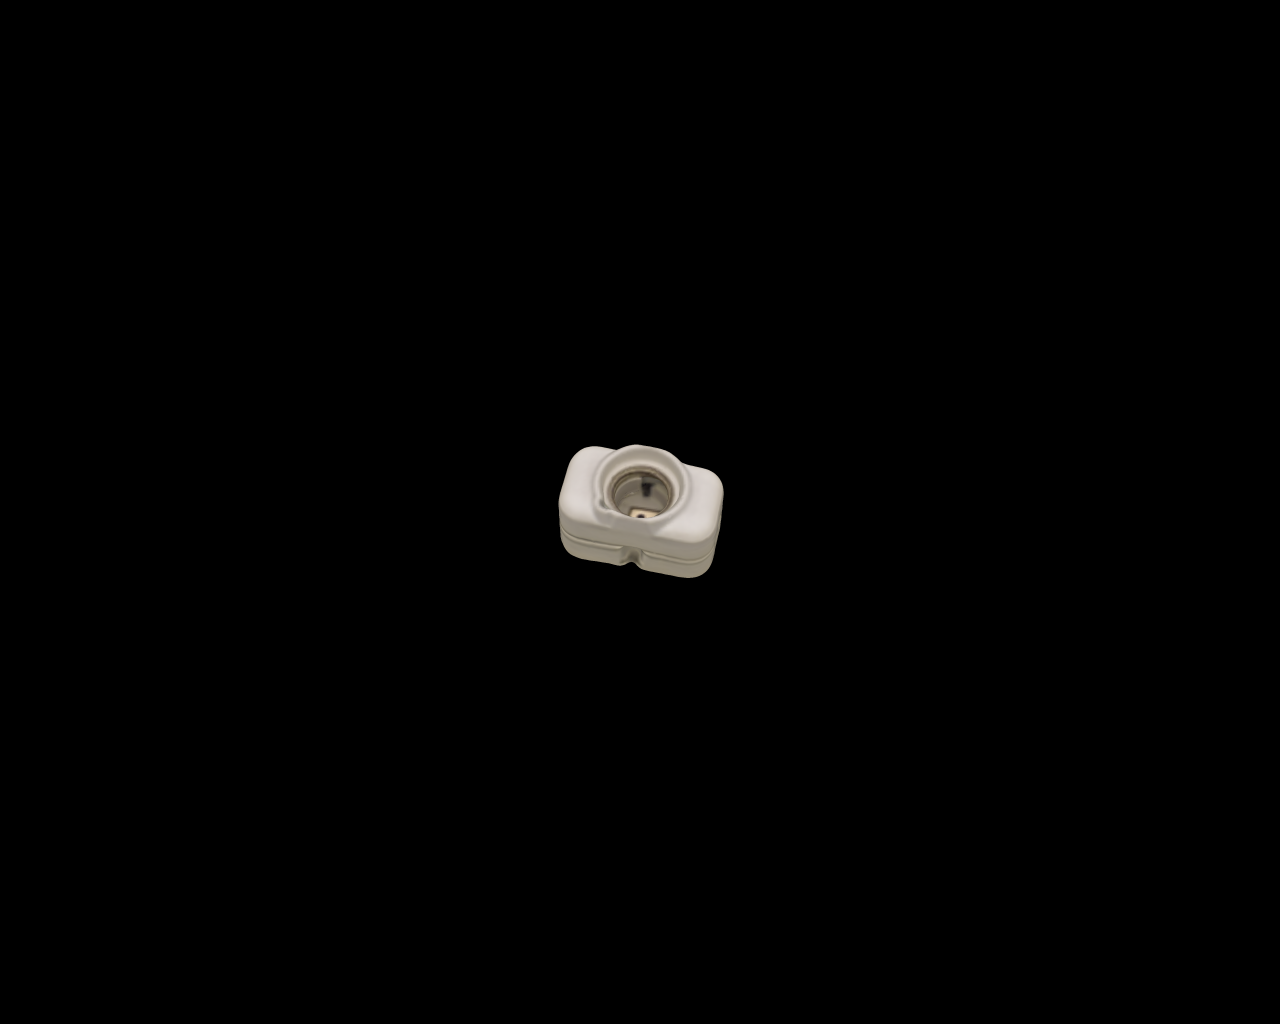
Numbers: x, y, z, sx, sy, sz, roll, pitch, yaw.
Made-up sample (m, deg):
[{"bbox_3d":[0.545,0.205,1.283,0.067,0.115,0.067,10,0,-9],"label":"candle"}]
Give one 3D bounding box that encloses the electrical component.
[{"bbox_3d":[0.001,-0.003,0.650,0.095,0.054,0.059,11,-29,7],"label":"electrical component"}]
